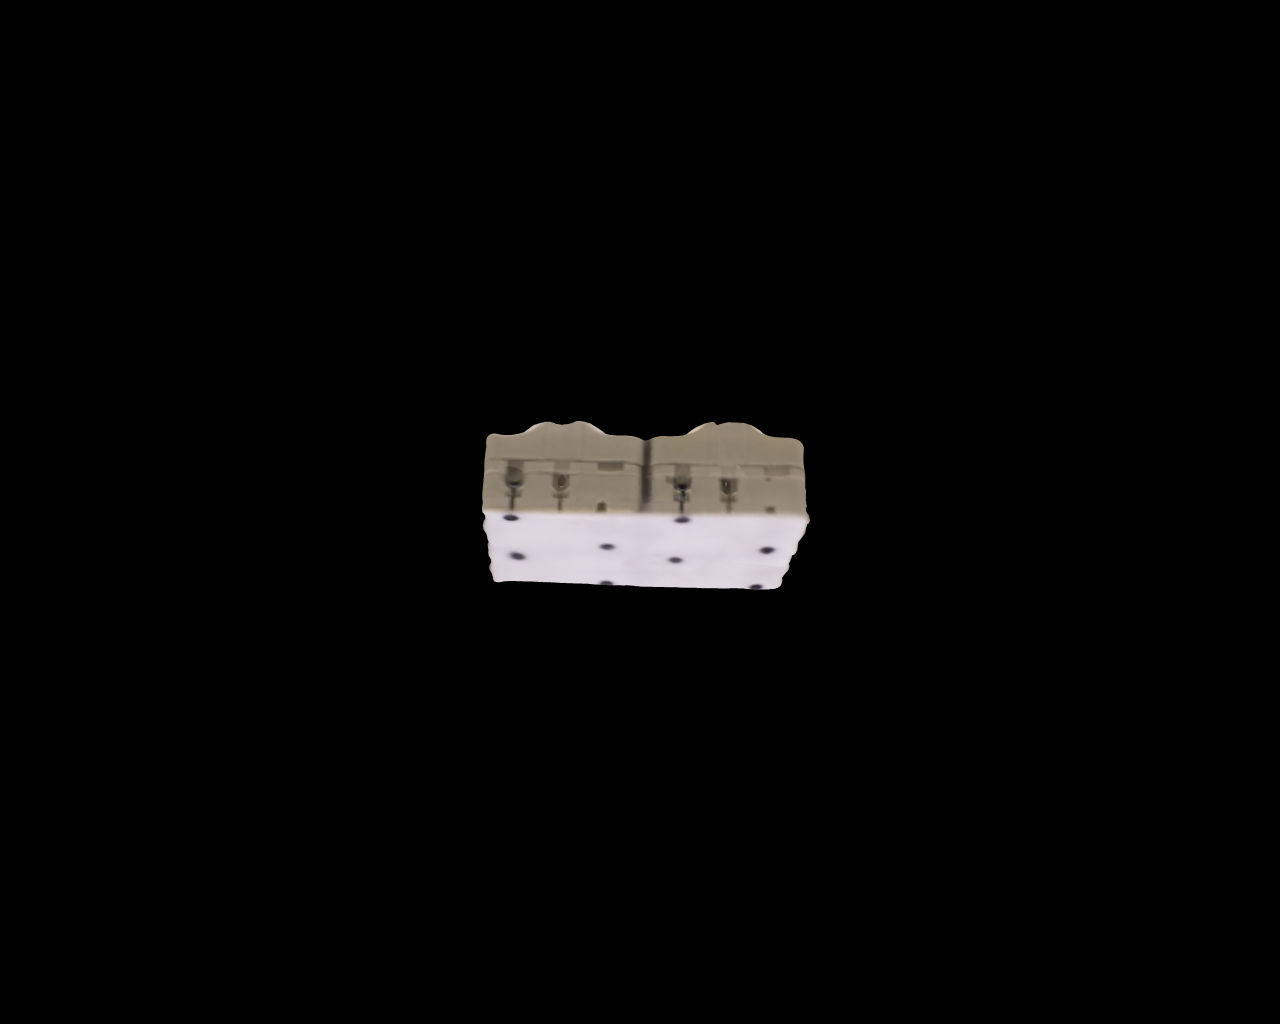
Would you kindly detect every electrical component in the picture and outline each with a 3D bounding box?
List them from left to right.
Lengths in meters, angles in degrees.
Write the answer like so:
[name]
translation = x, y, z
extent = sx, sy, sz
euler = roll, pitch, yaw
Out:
[electrical component]
translation = 0.001, -0.003, 0.650
extent = 0.186, 0.060, 0.105
euler = 1, -28, -2
